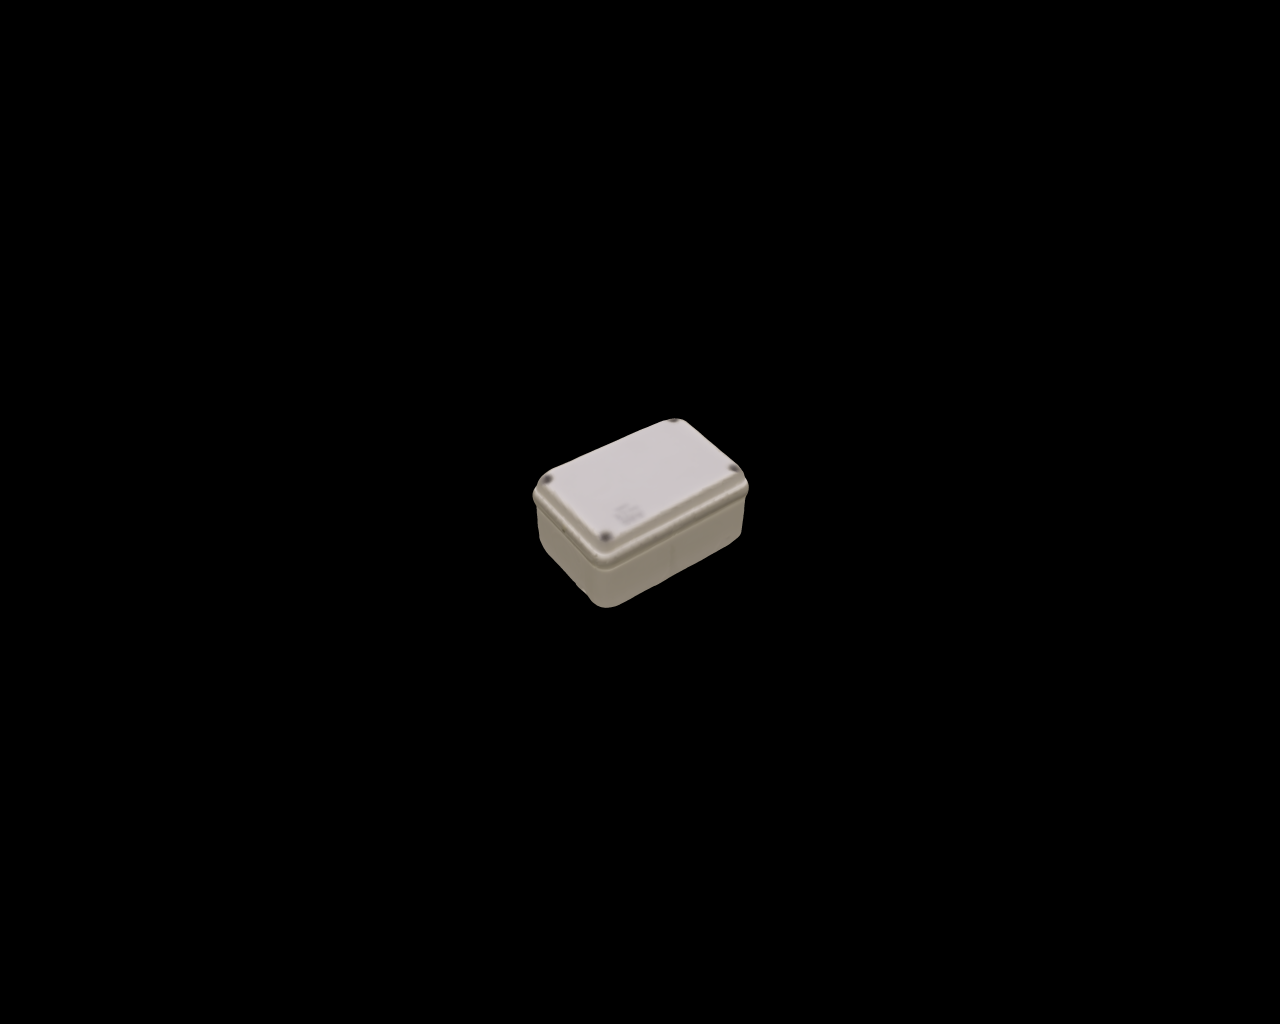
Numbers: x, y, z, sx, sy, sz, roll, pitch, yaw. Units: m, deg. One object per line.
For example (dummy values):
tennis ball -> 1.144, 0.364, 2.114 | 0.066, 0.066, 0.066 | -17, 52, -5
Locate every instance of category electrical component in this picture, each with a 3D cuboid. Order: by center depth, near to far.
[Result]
electrical component -> 0.001, -0.003, 0.650 | 0.113, 0.057, 0.078 | -27, 50, -25
